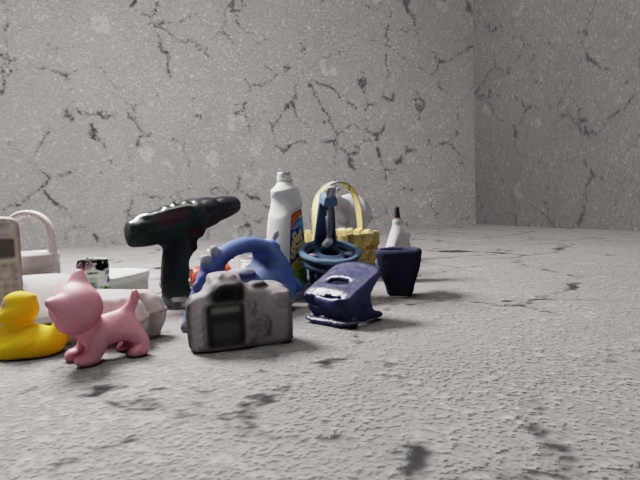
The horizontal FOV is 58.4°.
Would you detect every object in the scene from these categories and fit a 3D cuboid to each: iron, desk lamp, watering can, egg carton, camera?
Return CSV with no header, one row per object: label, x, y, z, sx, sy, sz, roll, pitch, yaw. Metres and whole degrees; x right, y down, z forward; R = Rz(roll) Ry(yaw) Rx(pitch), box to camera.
iron,-0.139,0.060,0.971,0.118,0.141,0.259,1,5,33
desk lamp,0.059,-0.027,1.608,0.117,0.213,0.204,0,5,28
watering can,-0.523,0.043,1.034,0.101,0.194,0.172,-4,4,-22
egg carton,-0.307,0.112,0.839,0.150,0.069,0.107,-1,4,14
camera,-0.123,0.091,0.815,0.143,0.101,0.136,-3,4,-20

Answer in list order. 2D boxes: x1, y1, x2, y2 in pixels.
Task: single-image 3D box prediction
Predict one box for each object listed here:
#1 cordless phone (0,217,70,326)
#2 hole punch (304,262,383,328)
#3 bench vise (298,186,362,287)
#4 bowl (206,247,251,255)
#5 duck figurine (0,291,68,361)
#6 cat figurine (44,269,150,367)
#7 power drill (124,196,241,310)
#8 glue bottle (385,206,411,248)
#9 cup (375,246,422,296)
cordless phone,-0.468,0.053,0.928,0.148,0.185,0.093,-5,5,-35
hole punch,0.037,0.084,0.906,0.108,0.091,0.101,2,6,44
bench vise,0.000,0.005,1.133,0.122,0.220,0.206,-5,5,-30
bowl,-0.220,0.056,1.546,0.167,0.075,0.167,-2,4,0
duck figurine,-0.395,0.111,0.770,0.104,0.086,0.077,-2,4,1
cat figurine,-0.285,0.095,0.726,0.128,0.118,0.067,-6,6,-41
power drill,-0.255,0.022,1.104,0.230,0.208,0.075,-5,5,-33
glue bottle,0.180,0.009,1.316,0.078,0.173,0.037,-5,5,-30
cup,0.158,0.062,1.138,0.091,0.095,0.118,-1,4,13
